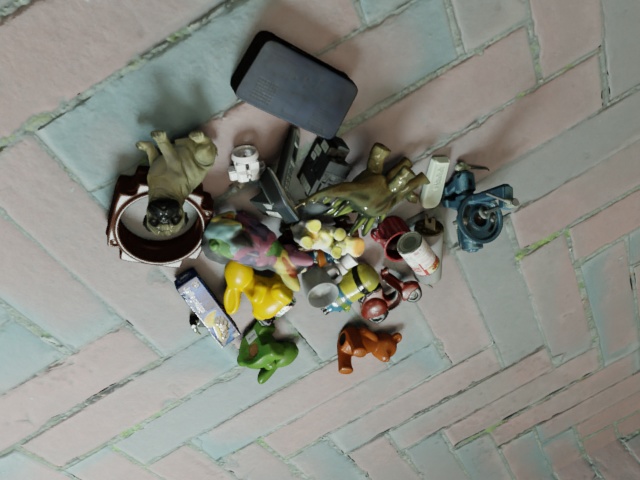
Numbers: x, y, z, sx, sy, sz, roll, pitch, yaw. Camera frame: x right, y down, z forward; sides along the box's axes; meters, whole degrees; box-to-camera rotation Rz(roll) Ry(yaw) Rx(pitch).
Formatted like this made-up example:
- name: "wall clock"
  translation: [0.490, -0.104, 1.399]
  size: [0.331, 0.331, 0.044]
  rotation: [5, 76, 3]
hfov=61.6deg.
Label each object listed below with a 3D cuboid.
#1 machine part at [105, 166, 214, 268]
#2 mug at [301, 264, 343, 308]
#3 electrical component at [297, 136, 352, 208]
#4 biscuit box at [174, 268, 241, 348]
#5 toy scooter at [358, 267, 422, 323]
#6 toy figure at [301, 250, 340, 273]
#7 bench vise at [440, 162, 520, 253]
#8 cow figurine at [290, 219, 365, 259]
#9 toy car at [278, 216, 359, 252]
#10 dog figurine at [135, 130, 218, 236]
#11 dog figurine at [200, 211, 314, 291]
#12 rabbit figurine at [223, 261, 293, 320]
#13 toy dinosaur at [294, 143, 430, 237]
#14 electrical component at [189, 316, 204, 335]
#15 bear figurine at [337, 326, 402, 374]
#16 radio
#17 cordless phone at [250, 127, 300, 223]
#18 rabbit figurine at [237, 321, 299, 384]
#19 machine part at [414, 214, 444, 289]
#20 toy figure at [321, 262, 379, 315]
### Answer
- name: "machine part"
  translation: [-0.339, -0.044, 1.141]
  size: [0.201, 0.087, 0.201]
  rotation: [11, 123, -26]
- name: "mug"
  translation: [0.001, 0.099, 1.349]
  size: [0.109, 0.107, 0.080]
  rotation: [-43, 128, 10]
- name: "electrical component"
  translation: [0.012, -0.155, 1.158]
  size: [0.058, 0.115, 0.134]
  rotation: [14, 121, -30]
- name: "biscuit box"
  translation: [-0.272, 0.164, 1.301]
  size: [0.059, 0.063, 0.202]
  rotation: [-35, 116, -7]
- name: "toy scooter"
  translation: [0.173, 0.141, 1.456]
  size: [0.184, 0.075, 0.135]
  rotation: [-30, 119, 17]
- name: "toy figure"
  translation: [-0.021, 0.040, 1.328]
  size: [0.154, 0.058, 0.064]
  rotation: [-10, 108, -9]
- name: "bench vise"
  translation: [0.376, -0.088, 1.249]
  size: [0.129, 0.240, 0.223]
  rotation: [8, 80, -16]
- name: "cow figurine"
  translation: [0.016, -0.001, 1.220]
  size: [0.167, 0.098, 0.068]
  rotation: [18, 90, -28]
- name: "toy car"
  translation: [-0.003, -0.004, 1.282]
  size: [0.202, 0.053, 0.089]
  rotation: [-10, 84, -10]
- name: "dog figurine"
  translation: [-0.263, -0.105, 1.041]
  size: [0.172, 0.121, 0.190]
  rotation: [-8, 87, -30]
- name: "dog figurine"
  translation: [-0.127, 0.029, 1.171]
  size: [0.108, 0.219, 0.191]
  rotation: [-65, 164, 14]
- name: "rabbit figurine"
  translation: [-0.167, 0.107, 1.312]
  size: [0.162, 0.122, 0.173]
  rotation: [-37, 113, 23]
- name: "toy dinosaur"
  translation: [0.109, -0.099, 1.152]
  size: [0.198, 0.105, 0.471]
  rotation: [-52, 154, 18]
- name: "electrical component"
  translation: [-0.281, 0.202, 1.369]
  size: [0.102, 0.045, 0.078]
  rotation: [6, 124, -23]
- name: "bear figurine"
  translation: [0.149, 0.321, 1.555]
  size: [0.196, 0.132, 0.120]
  rotation: [20, 123, -23]
- name: "radio"
  translation: [-0.047, -0.301, 1.058]
  size: [0.229, 0.073, 0.131]
  rotation: [18, 117, -31]
- name: "cordless phone"
  translation: [-0.073, -0.140, 1.160]
  size: [0.089, 0.184, 0.146]
  rotation: [14, 170, 13]
- name: "rabbit figurine"
  translation: [-0.131, 0.317, 1.464]
  size: [0.170, 0.121, 0.159]
  rotation: [24, 109, -48]
- name: "machine part"
  translation: [0.285, 0.032, 1.416]
  size: [0.079, 0.079, 0.242]
  rotation: [-15, 130, -8]
- name: "toy figure"
  translation: [0.075, 0.132, 1.410]
  size: [0.180, 0.089, 0.082]
  rotation: [-38, 135, 7]
